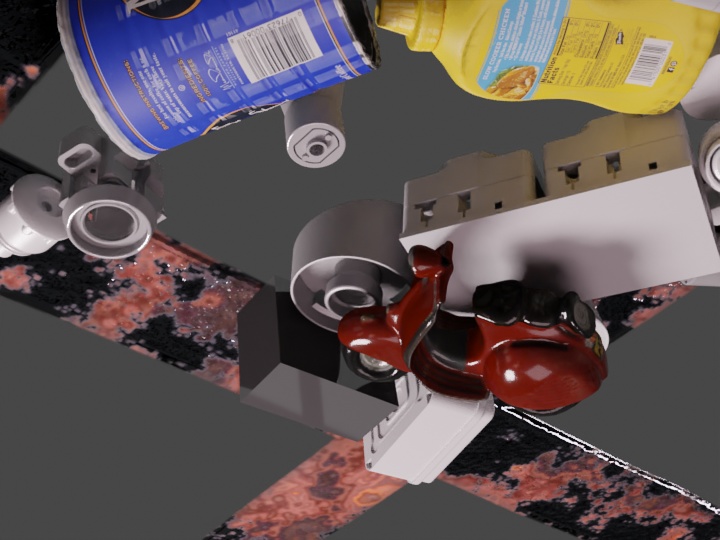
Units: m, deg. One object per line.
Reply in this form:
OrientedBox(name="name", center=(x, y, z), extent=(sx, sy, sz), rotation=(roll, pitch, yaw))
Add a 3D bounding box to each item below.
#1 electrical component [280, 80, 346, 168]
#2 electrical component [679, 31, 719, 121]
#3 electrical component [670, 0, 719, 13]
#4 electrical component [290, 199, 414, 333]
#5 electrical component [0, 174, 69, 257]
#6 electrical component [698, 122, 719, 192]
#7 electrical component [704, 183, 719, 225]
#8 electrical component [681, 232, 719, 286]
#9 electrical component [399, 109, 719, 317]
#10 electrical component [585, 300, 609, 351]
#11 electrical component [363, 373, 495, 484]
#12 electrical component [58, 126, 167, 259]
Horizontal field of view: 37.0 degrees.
OrientedBox(name="electrical component", center=(-0.028, -0.093, 0.644), extent=(0.044, 0.065, 0.044), rotation=(-4, 137, -4))
OrientedBox(name="electrical component", center=(0.247, -0.138, 0.633), extent=(0.052, 0.073, 0.138), rotation=(24, 128, -30))
OrientedBox(name="electrical component", center=(0.179, -0.180, 0.565), extent=(0.056, 0.089, 0.050), rotation=(8, 135, -17))
OrientedBox(name="electrical component", center=(0.000, 0.000, 0.766), extent=(0.099, 0.064, 0.099), rotation=(6, 140, 5))
OrientedBox(name="electrical component", center=(-0.217, -0.030, 0.698), extent=(0.062, 0.048, 0.048), rotation=(-32, 132, 33))
OrientedBox(name="electrical component", center=(0.226, -0.066, 0.648), extent=(0.043, 0.062, 0.043), rotation=(6, 112, 16))
OrientedBox(name="electrical component", center=(0.283, -0.047, 0.749), extent=(0.078, 0.058, 0.057), rotation=(-24, 131, 17))
OrientedBox(name="electrical component", center=(0.243, -0.009, 0.794), extent=(0.078, 0.040, 0.040), rotation=(2, 136, -11))
OrientedBox(name="electrical component", center=(0.133, -0.033, 0.717), extent=(0.186, 0.060, 0.105), rotation=(-14, 138, 21))
OrientedBox(name="electrical component", center=(0.130, 0.039, 0.809), extent=(0.099, 0.064, 0.099), rotation=(-5, 137, -4))
OrientedBox(name="electrical component", center=(0.053, 0.111, 0.864), extent=(0.057, 0.078, 0.113), rotation=(18, 131, -22))
OrientedBox(name="electrical component", center=(-0.157, -0.045, 0.681), extent=(0.058, 0.057, 0.078), rotation=(-27, 134, 20))
